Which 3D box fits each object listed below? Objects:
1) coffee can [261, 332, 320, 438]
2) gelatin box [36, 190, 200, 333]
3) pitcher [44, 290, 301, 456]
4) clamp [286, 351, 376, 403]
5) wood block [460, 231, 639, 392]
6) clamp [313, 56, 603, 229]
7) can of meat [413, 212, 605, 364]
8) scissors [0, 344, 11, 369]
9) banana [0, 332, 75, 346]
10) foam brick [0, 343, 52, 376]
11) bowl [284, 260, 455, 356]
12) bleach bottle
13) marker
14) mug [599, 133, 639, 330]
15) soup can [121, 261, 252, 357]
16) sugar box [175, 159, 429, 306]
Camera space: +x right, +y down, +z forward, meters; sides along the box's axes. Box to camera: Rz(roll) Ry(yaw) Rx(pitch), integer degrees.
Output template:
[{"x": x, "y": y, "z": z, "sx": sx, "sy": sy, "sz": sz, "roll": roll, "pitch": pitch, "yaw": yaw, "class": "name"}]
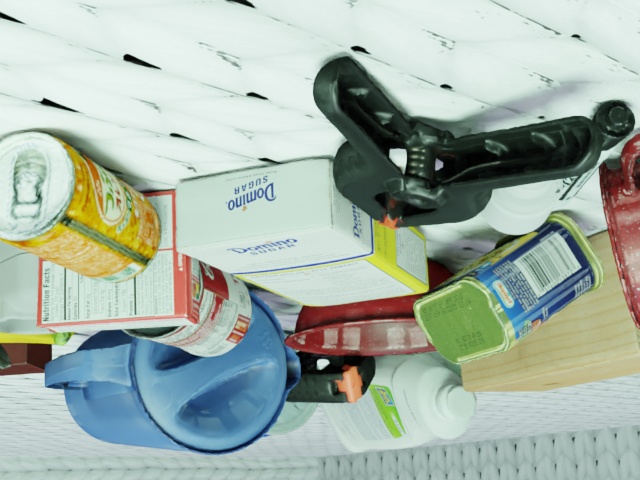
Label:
[{"x": -0.072, "y": 0.155, "z": 1.105, "sx": 0.102, "sy": 0.103, "sz": 0.140, "roll": 3, "pitch": 165, "yaw": -23, "class": "coffee can"}, {"x": -0.114, "y": 0.013, "z": 0.603, "sx": 0.089, "sy": 0.073, "sz": 0.030, "roll": -5, "pitch": 166, "yaw": 8, "class": "gelatin box"}, {"x": -0.144, "y": 0.115, "z": 0.900, "sx": 0.149, "sy": 0.144, "sz": 0.243, "roll": 48, "pitch": 151, "yaw": -12, "class": "pitcher"}, {"x": -0.019, "y": 0.117, "z": 0.947, "sx": 0.164, "sy": 0.036, "sz": 0.210, "roll": -14, "pitch": -174, "yaw": -13, "class": "clamp"}, {"x": 0.198, "y": 0.059, "z": 0.810, "sx": 0.090, "sy": 0.090, "sz": 0.206, "roll": 4, "pitch": 164, "yaw": -27, "class": "wood block"}, {"x": 0.040, "y": -0.039, "z": 0.497, "sx": 0.120, "sy": 0.039, "sz": 0.172, "roll": 21, "pitch": 163, "yaw": -11, "class": "clamp"}, {"x": 0.119, "y": 0.034, "z": 0.692, "sx": 0.083, "sy": 0.057, "sz": 0.102, "roll": -31, "pitch": 178, "yaw": -25, "class": "can of meat"}, {"x": -0.251, "y": 0.052, "z": 0.712, "sx": 0.096, "sy": 0.016, "sz": 0.202, "roll": 13, "pitch": -177, "yaw": -15, "class": "scissors"}, {"x": -0.264, "y": 0.063, "z": 0.831, "sx": 0.198, "sy": 0.037, "sz": 0.069, "roll": -2, "pitch": 176, "yaw": 20, "class": "banana"}, {"x": -0.273, "y": 0.087, "z": 0.905, "sx": 0.078, "sy": 0.051, "sz": 0.053, "roll": -5, "pitch": 165, "yaw": 7, "class": "foam brick"}, {"x": 0.052, "y": 0.050, "z": 0.814, "sx": 0.162, "sy": 0.055, "sz": 0.162, "roll": -2, "pitch": 165, "yaw": -1, "class": "bowl"}, {"x": 0.076, "y": 0.154, "z": 0.994, "sx": 0.068, "sy": 0.102, "sz": 0.251, "roll": -32, "pitch": -174, "yaw": -21, "class": "bleach bottle"}, {"x": 0.135, "y": -0.042, "z": 0.545, "sx": 0.020, "sy": 0.020, "sz": 0.121, "roll": -2, "pitch": 166, "yaw": -2, "class": "marker"}, {"x": 0.193, "y": -0.014, "z": 0.554, "sx": 0.082, "sy": 0.093, "sz": 0.117, "roll": -14, "pitch": 126, "yaw": 20, "class": "mug"}, {"x": -0.093, "y": 0.042, "z": 0.730, "sx": 0.068, "sy": 0.068, "sz": 0.102, "roll": -7, "pitch": 165, "yaw": 15, "class": "soup can"}, {"x": -0.004, "y": 0.000, "z": 0.633, "sx": 0.093, "sy": 0.048, "sz": 0.176, "roll": -8, "pitch": 162, "yaw": 20, "class": "sugar box"}]
